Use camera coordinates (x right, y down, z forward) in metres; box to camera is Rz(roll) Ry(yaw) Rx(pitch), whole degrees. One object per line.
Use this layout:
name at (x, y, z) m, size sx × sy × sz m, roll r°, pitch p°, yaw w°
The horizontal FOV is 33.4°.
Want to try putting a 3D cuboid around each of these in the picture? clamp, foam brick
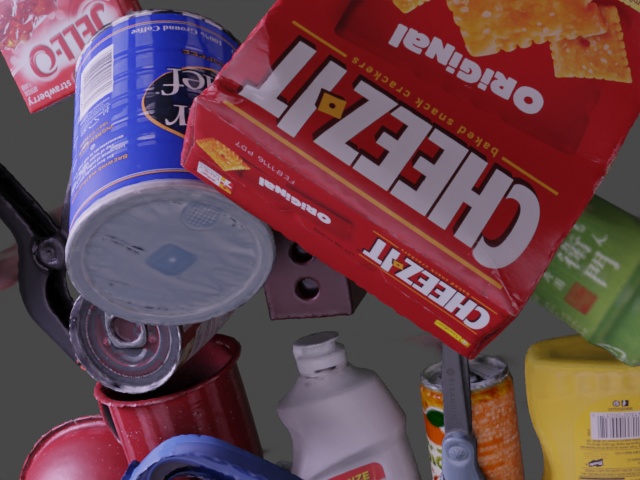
clamp at (-0.173, -0.001, 0.682) m, size 0.120 × 0.039 × 0.171 m, roll 1°, pitch 103°, yaw 27°
foam brick at (-0.004, 0.001, 0.623) m, size 0.053 × 0.051 × 0.078 m, roll -5°, pitch 104°, yaw 18°

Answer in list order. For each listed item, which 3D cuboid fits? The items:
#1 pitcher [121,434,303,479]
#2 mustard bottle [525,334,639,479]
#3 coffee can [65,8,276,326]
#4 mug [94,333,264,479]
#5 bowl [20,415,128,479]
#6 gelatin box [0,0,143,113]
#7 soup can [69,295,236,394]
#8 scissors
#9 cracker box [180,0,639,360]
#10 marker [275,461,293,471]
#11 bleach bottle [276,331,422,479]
pitcher at (-0.022, 0.218, 0.578) m, size 0.243 × 0.145 × 0.149 m, roll 24°, pitch 152°, yaw -2°
mustard bottle at (0.170, 0.150, 0.611) m, size 0.096 × 0.058 × 0.191 m, roll -4°, pitch 105°, yaw 7°
coffee can at (-0.081, -0.040, 0.569) m, size 0.102 × 0.140 × 0.103 m, roll -5°, pitch 138°, yaw -5°
mug at (-0.093, 0.115, 0.668) m, size 0.117 × 0.093 × 0.081 m, roll -3°, pitch 111°, yaw 34°
bowl at (-0.146, 0.203, 0.724) m, size 0.162 × 0.055 × 0.162 m, roll 5°, pitch 107°, yaw 15°
gelatin box at (-0.150, -0.127, 0.640) m, size 0.089 × 0.030 × 0.073 m, roll -21°, pitch 99°, yaw 22°
soup can at (-0.094, 0.040, 0.634) m, size 0.068 × 0.102 × 0.068 m, roll 5°, pitch 107°, yaw 15°
scissors at (0.094, 0.126, 0.588) m, size 0.096 × 0.016 × 0.202 m, roll 15°, pitch 111°, yaw 11°
cracker box at (0.064, -0.080, 0.501) m, size 0.164 × 0.213 × 0.072 m, roll 34°, pitch 155°, yaw 5°
marker at (-0.038, 0.202, 0.710) m, size 0.020 × 0.020 × 0.121 m, roll 21°, pitch 111°, yaw 10°
bleach bottle at (0.019, 0.180, 0.664) m, size 0.103 × 0.068 × 0.251 m, roll -11°, pitch 100°, yaw 16°
